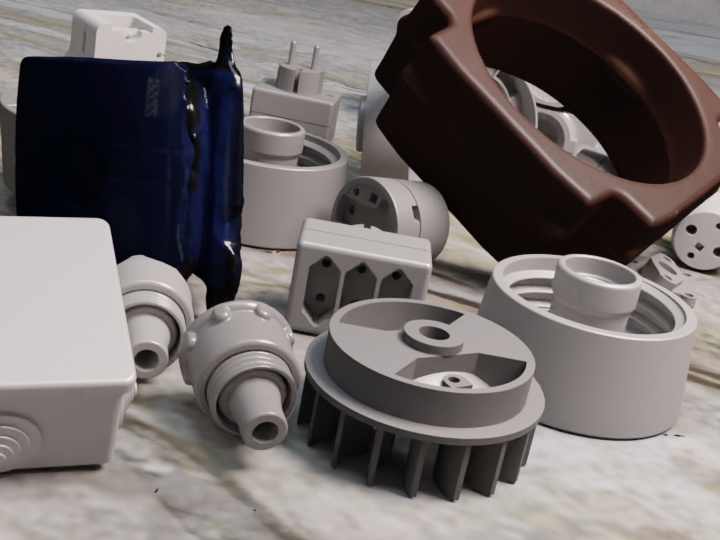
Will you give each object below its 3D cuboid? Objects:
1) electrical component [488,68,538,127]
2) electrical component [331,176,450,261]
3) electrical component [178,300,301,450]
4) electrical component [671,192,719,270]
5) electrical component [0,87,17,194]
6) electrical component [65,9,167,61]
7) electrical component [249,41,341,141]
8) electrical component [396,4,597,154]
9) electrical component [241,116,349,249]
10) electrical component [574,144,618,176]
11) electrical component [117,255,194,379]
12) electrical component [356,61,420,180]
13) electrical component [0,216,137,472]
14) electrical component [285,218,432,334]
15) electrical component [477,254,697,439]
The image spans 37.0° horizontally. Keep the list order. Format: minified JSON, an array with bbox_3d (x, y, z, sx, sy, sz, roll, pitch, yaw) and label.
[{"bbox_3d":[0.088,-0.122,0.850,0.099,0.099,0.064,2,16,-21],"label":"electrical component"},{"bbox_3d":[0.019,-0.027,0.624,0.047,0.055,0.055,-5,25,-44],"label":"electrical component"},{"bbox_3d":[-0.044,0.045,0.423,0.048,0.048,0.062,3,29,-21],"label":"electrical component"},{"bbox_3d":[0.240,-0.028,0.748,0.045,0.045,0.055,16,22,13],"label":"electrical component"},{"bbox_3d":[-0.155,-0.065,0.626,0.108,0.060,0.108,10,21,-4],"label":"electrical component"},{"bbox_3d":[-0.173,-0.131,0.747,0.050,0.089,0.056,-4,26,-34],"label":"electrical component"},{"bbox_3d":[-0.049,-0.143,0.858,0.066,0.076,0.047,12,21,3],"label":"electrical component"},{"bbox_3d":[0.120,-0.158,0.939,0.186,0.105,0.060,16,21,13],"label":"electrical component"},{"bbox_3d":[-0.058,-0.061,0.663,0.108,0.060,0.108,9,21,-4],"label":"electrical component"},{"bbox_3d":[0.183,-0.074,0.827,0.074,0.052,0.138,22,24,27],"label":"electrical component"},{"bbox_3d":[-0.091,0.023,0.454,0.043,0.043,0.062,5,23,-16],"label":"electrical component"},{"bbox_3d":[0.031,-0.102,0.765,0.064,0.099,0.099,5,21,2],"label":"electrical component"},{"bbox_3d":[-0.133,0.026,0.389,0.100,0.048,0.099,0,42,-22],"label":"electrical component"},{"bbox_3d":[0.000,0.000,0.554,0.066,0.047,0.076,10,21,-2],"label":"electrical component"},{"bbox_3d":[0.108,0.027,0.518,0.108,0.060,0.108,9,21,-4],"label":"electrical component"}]
